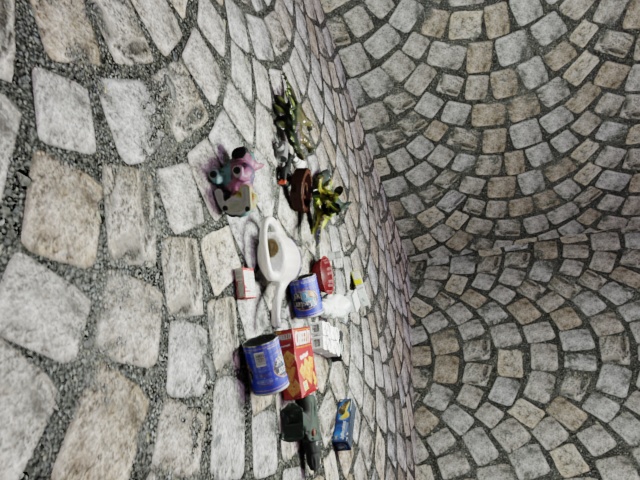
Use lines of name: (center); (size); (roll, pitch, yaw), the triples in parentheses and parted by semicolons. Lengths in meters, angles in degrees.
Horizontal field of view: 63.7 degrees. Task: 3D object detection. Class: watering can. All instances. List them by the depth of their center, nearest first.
watering can: (-0.130, 0.098, 1.631); (0.223, 0.103, 0.351); (23, 57, -69)

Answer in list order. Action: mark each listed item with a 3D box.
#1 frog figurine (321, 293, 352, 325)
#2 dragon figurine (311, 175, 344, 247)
frog figurine: (0.052, 0.266, 2.086); (0.157, 0.122, 0.140); (44, 5, -48)
dragon figurine: (0.006, -0.106, 2.106); (0.237, 0.122, 0.419); (107, -2, -59)
